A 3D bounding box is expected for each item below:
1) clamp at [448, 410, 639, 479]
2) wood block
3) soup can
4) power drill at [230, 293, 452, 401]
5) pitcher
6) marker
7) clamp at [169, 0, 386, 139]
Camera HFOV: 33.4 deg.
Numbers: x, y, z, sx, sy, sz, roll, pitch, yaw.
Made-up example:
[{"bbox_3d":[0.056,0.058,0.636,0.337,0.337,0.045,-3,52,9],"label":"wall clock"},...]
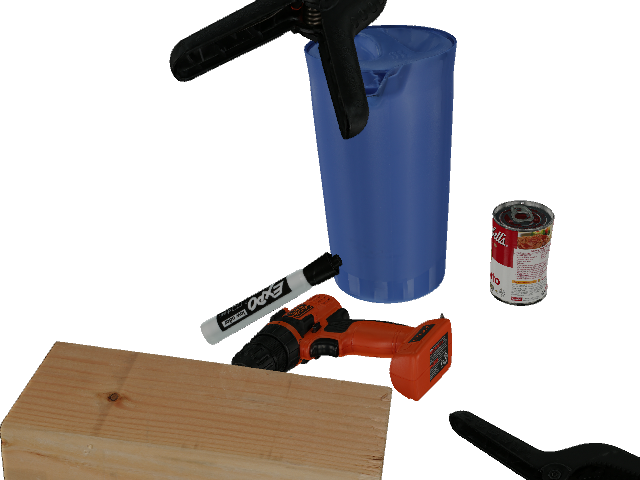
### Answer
[{"bbox_3d":[0.188,0.212,0.879,0.210,0.036,0.164,3,38,24],"label":"clamp"},{"bbox_3d":[-0.067,0.130,0.620,0.206,0.090,0.090,7,28,6],"label":"wood block"},{"bbox_3d":[0.228,0.014,1.214,0.068,0.102,0.068,-2,30,1],"label":"soup can"},{"bbox_3d":[0.025,0.110,1.071,0.188,0.057,0.184,8,23,28],"label":"power drill"},{"bbox_3d":[0.062,-0.074,0.991,0.149,0.243,0.145,-20,30,-30],"label":"pitcher"},{"bbox_3d":[-0.036,0.043,0.805,0.121,0.020,0.020,-30,-8,14],"label":"marker"},{"bbox_3d":[0.002,-0.133,0.647,0.120,0.171,0.039,31,-28,7],"label":"clamp"}]
